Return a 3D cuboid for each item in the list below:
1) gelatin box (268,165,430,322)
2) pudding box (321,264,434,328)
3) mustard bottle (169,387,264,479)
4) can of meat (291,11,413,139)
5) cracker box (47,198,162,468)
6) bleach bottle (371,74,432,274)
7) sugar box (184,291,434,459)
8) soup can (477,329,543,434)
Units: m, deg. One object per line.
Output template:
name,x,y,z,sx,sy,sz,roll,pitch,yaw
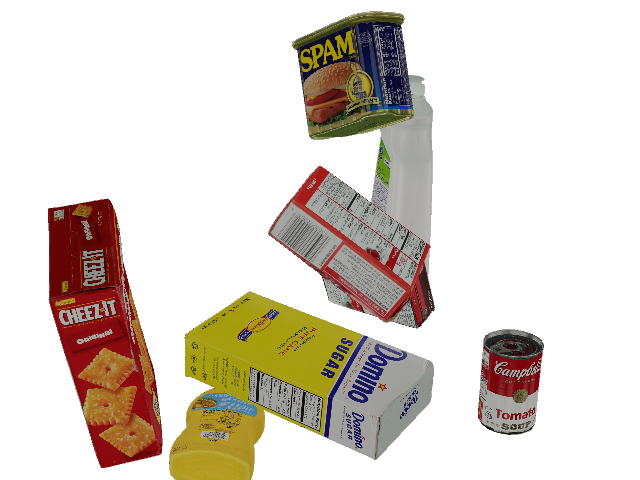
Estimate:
gelatin box,0.019,0.001,0.637,0.089,0.030,0.073,37,24,-2
pudding box,0.051,0.030,1.042,0.114,0.090,0.039,13,45,34
mustard bottle,-0.118,0.225,1.295,0.096,0.058,0.191,4,23,4
can of meat,0.027,-0.134,0.886,0.057,0.084,0.102,-6,-4,-40
cracker box,-0.214,0.091,1.063,0.072,0.214,0.164,-11,34,-8
bleach bottle,0.095,-0.061,1.223,0.068,0.251,0.103,-3,23,-16
sugar box,-0.009,0.099,0.829,0.176,0.048,0.093,16,29,27
soup can,0.217,0.162,1.226,0.068,0.102,0.068,1,21,-1
